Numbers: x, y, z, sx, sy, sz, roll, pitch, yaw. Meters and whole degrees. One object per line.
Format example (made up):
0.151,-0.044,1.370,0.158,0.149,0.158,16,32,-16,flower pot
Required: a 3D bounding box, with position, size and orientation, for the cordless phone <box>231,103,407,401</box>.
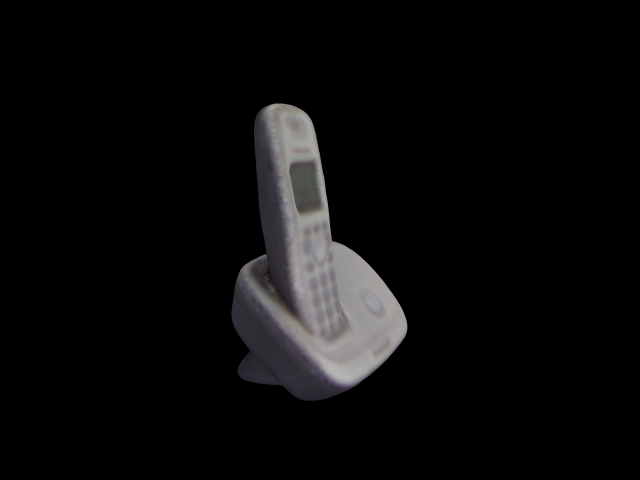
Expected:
0.004,0.001,0.400,0.094,0.185,0.148,5,11,24,cordless phone
